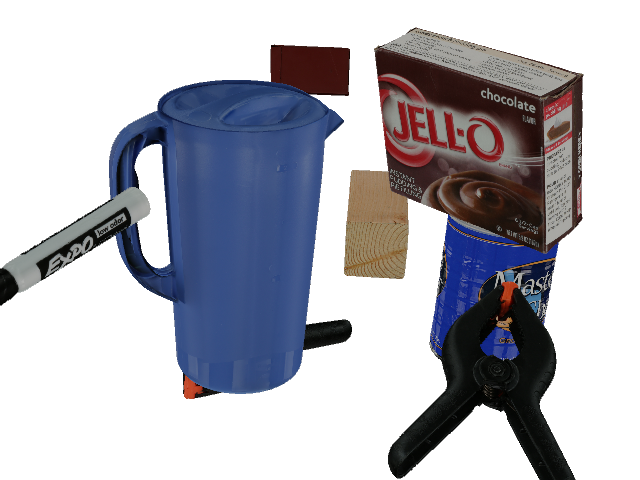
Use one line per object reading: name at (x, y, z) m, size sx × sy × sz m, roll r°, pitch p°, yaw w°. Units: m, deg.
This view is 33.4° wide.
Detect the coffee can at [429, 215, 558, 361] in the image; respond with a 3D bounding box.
coffee can at (0.159, 0.039, 0.975) m, size 0.103 × 0.140 × 0.103 m, roll 5°, pitch 21°, yaw -2°

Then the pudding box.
pudding box at (0.082, -0.055, 0.561) m, size 0.114 × 0.090 × 0.039 m, roll 24°, pitch 47°, yaw 39°

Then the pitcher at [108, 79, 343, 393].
pitcher at (-0.074, -0.001, 0.865) m, size 0.149 × 0.243 × 0.144 m, roll 11°, pitch 25°, yaw 17°

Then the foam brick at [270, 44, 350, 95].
foam brick at (-0.012, -0.183, 1.148) m, size 0.078 × 0.051 × 0.053 m, roll 0°, pitch 11°, yaw -13°

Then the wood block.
wood block at (0.086, -0.028, 1.626) m, size 0.091 × 0.090 × 0.206 m, roll 3°, pitch 25°, yaw 2°

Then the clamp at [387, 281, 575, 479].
clamp at (0.108, 0.101, 0.729) m, size 0.120 × 0.171 × 0.039 m, roll 7°, pitch -43°, yaw -1°

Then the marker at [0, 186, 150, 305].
marker at (-0.141, 0.006, 0.573) m, size 0.020 × 0.020 × 0.120 m, roll 0°, pitch 28°, yaw 46°

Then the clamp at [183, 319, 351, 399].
clamp at (-0.071, 0.111, 1.139) m, size 0.165 × 0.036 × 0.209 m, roll 15°, pitch 29°, yaw 18°
